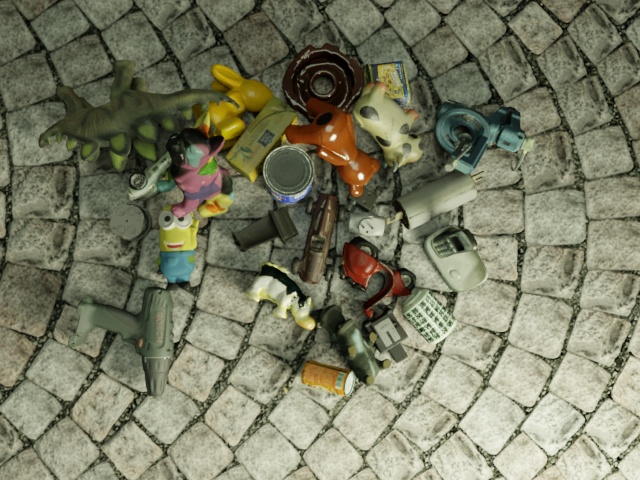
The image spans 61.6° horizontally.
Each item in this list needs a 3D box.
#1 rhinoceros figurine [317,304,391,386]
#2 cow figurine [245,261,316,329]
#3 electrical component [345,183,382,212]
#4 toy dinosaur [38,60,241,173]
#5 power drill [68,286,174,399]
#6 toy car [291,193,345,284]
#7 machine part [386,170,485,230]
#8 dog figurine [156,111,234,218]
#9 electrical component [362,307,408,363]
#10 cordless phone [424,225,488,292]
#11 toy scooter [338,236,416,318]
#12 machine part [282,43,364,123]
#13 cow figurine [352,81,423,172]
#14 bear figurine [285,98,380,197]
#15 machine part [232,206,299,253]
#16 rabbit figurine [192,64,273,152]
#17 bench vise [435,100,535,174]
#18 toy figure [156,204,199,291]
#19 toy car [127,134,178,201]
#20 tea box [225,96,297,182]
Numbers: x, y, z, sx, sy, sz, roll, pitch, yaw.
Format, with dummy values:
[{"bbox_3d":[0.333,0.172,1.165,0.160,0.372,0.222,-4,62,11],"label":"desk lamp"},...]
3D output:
[{"bbox_3d":[0.069,0.220,1.144,0.073,0.112,0.190,-38,102,-20],"label":"rhinoceros figurine"},{"bbox_3d":[-0.070,0.121,1.160,0.167,0.068,0.098,31,80,-2],"label":"cow figurine"},{"bbox_3d":[0.096,-0.092,1.191,0.063,0.021,0.094,34,69,-1],"label":"electrical component"},{"bbox_3d":[-0.390,-0.253,1.102,0.472,0.105,0.198,-16,79,15],"label":"toy dinosaur"},{"bbox_3d":[-0.411,0.205,1.129,0.207,0.086,0.232,10,85,1],"label":"power drill"},{"bbox_3d":[-0.002,-0.004,1.176,0.089,0.053,0.202,14,88,1],"label":"toy car"},{"bbox_3d":[0.253,-0.090,1.182,0.243,0.079,0.079,-27,89,-4],"label":"machine part"},{"bbox_3d":[-0.227,-0.147,1.066,0.191,0.219,0.108,-7,57,-41],"label":"dog figurine"},{"bbox_3d":[0.152,0.215,1.175,0.075,0.048,0.119,-27,87,-3],"label":"electrical component"},{"bbox_3d":[0.305,0.034,1.125,0.089,0.184,0.146,-32,89,-9],"label":"cordless phone"},{"bbox_3d":[0.108,0.087,1.167,0.184,0.075,0.135,36,87,-6],"label":"toy scooter"},{"bbox_3d":[0.006,-0.342,1.192,0.179,0.056,0.179,0,88,-2],"label":"machine part"},{"bbox_3d":[0.148,-0.233,1.154,0.194,0.086,0.127,36,94,-26],"label":"cow figurine"},{"bbox_3d":[0.037,-0.193,1.141,0.132,0.195,0.120,19,69,39],"label":"bear figurine"},{"bbox_3d":[-0.122,-0.017,1.177,0.139,0.039,0.084,-21,94,-6],"label":"machine part"},{"bbox_3d":[-0.187,-0.294,1.166,0.173,0.122,0.162,-32,80,-18],"label":"rabbit figurine"},{"bbox_3d":[0.336,-0.208,1.149,0.224,0.128,0.240,33,51,6],"label":"bench vise"},{"bbox_3d":[-0.307,0.014,1.144,0.082,0.089,0.180,-5,98,-32],"label":"toy figure"},{"bbox_3d":[-0.334,-0.156,1.153,0.056,0.073,0.202,44,86,1],"label":"toy car"},{"bbox_3d":[-0.123,-0.214,1.157,0.068,0.098,0.169,36,87,0],"label":"tea box"}]
